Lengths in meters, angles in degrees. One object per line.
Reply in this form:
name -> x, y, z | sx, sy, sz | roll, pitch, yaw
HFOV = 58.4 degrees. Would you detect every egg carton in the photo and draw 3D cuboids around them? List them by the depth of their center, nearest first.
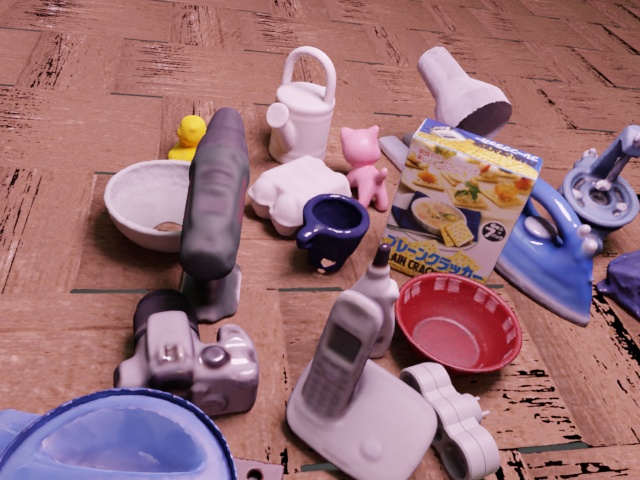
egg carton -> -0.028, -0.069, 0.872 | 0.107, 0.069, 0.151 | 37, 46, 26

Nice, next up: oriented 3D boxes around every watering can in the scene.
watering can -> -0.027, -0.221, 0.951 | 0.101, 0.194, 0.173 | 12, 40, 0

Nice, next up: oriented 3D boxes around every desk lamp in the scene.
desk lamp -> 0.205, -0.201, 0.975 | 0.118, 0.213, 0.202 | -13, 46, -27

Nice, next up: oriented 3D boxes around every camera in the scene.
camera -> -0.144, 0.111, 0.609 | 0.143, 0.101, 0.136 | -4, 43, -18

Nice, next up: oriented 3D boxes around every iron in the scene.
iron -> 0.329, -0.012, 0.844 | 0.119, 0.141, 0.257 | -13, 46, -27

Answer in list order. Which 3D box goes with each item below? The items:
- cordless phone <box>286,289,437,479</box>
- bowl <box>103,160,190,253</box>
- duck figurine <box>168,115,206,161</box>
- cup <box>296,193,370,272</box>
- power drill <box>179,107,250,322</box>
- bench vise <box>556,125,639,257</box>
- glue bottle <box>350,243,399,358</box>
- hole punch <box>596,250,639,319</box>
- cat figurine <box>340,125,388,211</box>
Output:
cordless phone -> 0.049, 0.144, 0.557 | 0.147, 0.185, 0.094 | 28, 43, 18
bowl -> -0.205, -0.036, 0.783 | 0.167, 0.075, 0.167 | 8, 40, -6
duck figurine -> -0.202, -0.153, 0.910 | 0.078, 0.086, 0.104 | -2, 42, -16
cup -> 0.007, 0.003, 0.779 | 0.091, 0.095, 0.118 | 35, 45, 25
power drill -> -0.125, -0.017, 0.678 | 0.076, 0.208, 0.229 | 5, 41, -9
bench vise -> 0.445, -0.107, 0.924 | 0.121, 0.220, 0.207 | 5, 41, -9
glue bottle -> 0.056, 0.070, 0.653 | 0.078, 0.173, 0.037 | 3, 41, -11
hole punch -> 0.487, 0.053, 0.850 | 0.109, 0.091, 0.100 | -19, 50, -32
cat figurine -> 0.074, -0.126, 0.927 | 0.067, 0.118, 0.127 | -8, 44, -22
